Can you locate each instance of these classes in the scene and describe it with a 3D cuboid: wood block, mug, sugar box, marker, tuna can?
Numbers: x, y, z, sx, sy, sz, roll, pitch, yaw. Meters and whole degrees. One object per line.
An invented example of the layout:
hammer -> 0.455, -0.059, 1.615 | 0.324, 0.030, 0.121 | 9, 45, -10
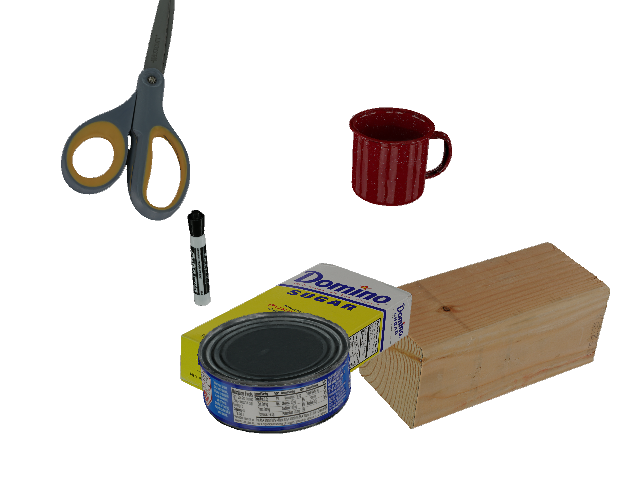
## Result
wood block -> 0.147, 0.081, 0.966 | 0.205, 0.090, 0.091 | -14, 36, -26
mug -> 0.088, -0.092, 1.175 | 0.117, 0.081, 0.093 | -6, 31, -13
sugar box -> -0.014, 0.071, 0.816 | 0.093, 0.048, 0.175 | 19, 30, 31
marker -> -0.136, 0.019, 1.197 | 0.020, 0.121, 0.020 | 0, 33, 0
tuna can -> -0.025, 0.073, 0.604 | 0.086, 0.034, 0.086 | -2, 22, 1

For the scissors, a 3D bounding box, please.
scissors -> -0.139, -0.105, 0.756 | 0.096, 0.202, 0.016 | -2, -26, -20
